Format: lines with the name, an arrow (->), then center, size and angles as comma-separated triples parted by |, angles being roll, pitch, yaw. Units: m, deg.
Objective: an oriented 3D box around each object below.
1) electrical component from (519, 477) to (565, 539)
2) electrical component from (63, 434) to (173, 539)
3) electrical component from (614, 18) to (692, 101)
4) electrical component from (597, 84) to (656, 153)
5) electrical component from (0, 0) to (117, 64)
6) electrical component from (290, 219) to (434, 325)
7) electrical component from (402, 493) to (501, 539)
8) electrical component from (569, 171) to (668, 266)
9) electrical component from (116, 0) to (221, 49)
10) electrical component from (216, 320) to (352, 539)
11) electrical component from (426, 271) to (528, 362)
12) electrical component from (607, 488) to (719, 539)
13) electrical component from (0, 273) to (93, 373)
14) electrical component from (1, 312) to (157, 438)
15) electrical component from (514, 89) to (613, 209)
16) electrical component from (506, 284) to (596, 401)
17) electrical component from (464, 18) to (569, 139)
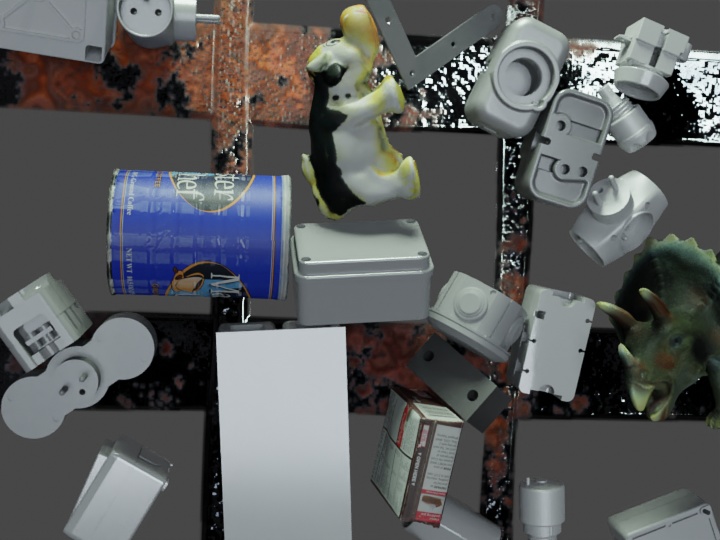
electrical component -> 0.162, 0.221, 0.956 | 0.040, 0.040, 0.078 | -2, 95, -6
electrical component -> -0.209, 0.194, 0.902 | 0.061, 0.062, 0.096 | 31, 91, -8
electrical component -> 0.248, -0.179, 0.928 | 0.066, 0.048, 0.055 | 21, 85, -8
electrical component -> 0.229, -0.134, 0.935 | 0.035, 0.035, 0.061 | -37, 96, -2
electrical component -> -0.246, -0.227, 0.842 | 0.109, 0.056, 0.108 | 8, 122, -7
electrical component -> 0.000, 0.000, 0.893 | 0.113, 0.078, 0.057 | -3, 119, -6
electrical component -> 0.071, 0.241, 0.947 | 0.077, 0.043, 0.079 | 31, 91, -8
electrical component -> 0.218, -0.053, 0.924 | 0.077, 0.044, 0.079 | -44, 142, -1
electrical component -> -0.152, -0.203, 0.865 | 0.079, 0.077, 0.043 | 1, 95, -7
electrical component -> -0.065, 0.138, 0.913 | 0.105, 0.060, 0.186 | -2, 95, -6
electrical component -> 0.099, 0.041, 0.914 | 0.080, 0.080, 0.051 | 31, 86, -8
electrical component -> 0.266, 0.243, 0.960 | 0.096, 0.061, 0.061 | -20, 97, -4
electrical component -> -0.258, 0.040, 0.868 | 0.050, 0.089, 0.055 | -34, 98, -2
electrical component -> -0.232, 0.088, 0.883 | 0.138, 0.074, 0.052 | -34, 98, -2
electrical component -> 0.171, -0.103, 0.919 | 0.054, 0.059, 0.095 | 17, 93, -8
electrical component -> 0.163, 0.062, 0.935 | 0.050, 0.056, 0.089 | 12, 94, -7
electrical component -> 0.133, -0.161, 0.909 | 0.054, 0.059, 0.095 | 25, 92, -8
